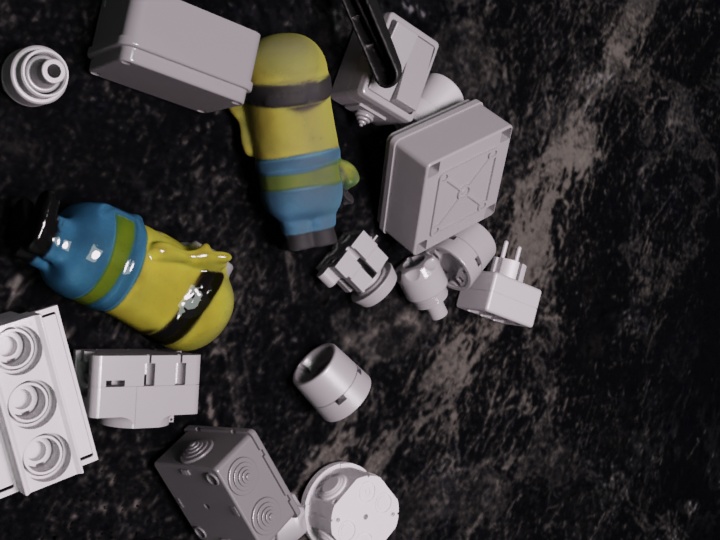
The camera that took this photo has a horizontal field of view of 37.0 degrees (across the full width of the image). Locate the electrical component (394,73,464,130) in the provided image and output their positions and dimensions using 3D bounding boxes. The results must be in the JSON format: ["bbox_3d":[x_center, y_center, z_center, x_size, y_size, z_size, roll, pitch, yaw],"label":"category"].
[{"bbox_3d":[0.063,-0.148,0.998,0.055,0.045,0.045,-49,118,-21],"label":"electrical component"}]

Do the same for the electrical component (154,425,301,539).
[{"bbox_3d":[-0.109,0.175,0.868,0.048,0.100,0.099,-44,117,-39],"label":"electrical component"}]

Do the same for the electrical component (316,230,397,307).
[{"bbox_3d":[0.000,0.000,0.964,0.055,0.048,0.066,46,68,-20],"label":"electrical component"}]

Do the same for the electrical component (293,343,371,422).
[{"bbox_3d":[-0.026,0.098,0.947,0.047,0.055,0.055,48,67,-24],"label":"electrical component"}]

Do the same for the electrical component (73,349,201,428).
[{"bbox_3d":[-0.176,0.092,0.843,0.089,0.050,0.055,3,91,-35],"label":"electrical component"}]

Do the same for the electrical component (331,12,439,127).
[{"bbox_3d":[0.022,-0.172,0.957,0.062,0.061,0.096,26,78,-33],"label":"electrical component"}]

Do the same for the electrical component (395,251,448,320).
[{"bbox_3d":[0.063,0.018,1.010,0.043,0.043,0.062,-39,115,-27],"label":"electrical component"}]

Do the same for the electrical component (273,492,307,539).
[{"bbox_3d":[-0.080,0.219,0.923,0.062,0.043,0.043,-15,102,-32],"label":"electrical component"}]

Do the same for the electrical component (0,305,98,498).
[{"bbox_3d":[-0.248,0.094,0.785,0.079,0.063,0.121,-19,104,-33],"label":"electrical component"}]

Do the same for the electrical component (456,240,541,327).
[{"bbox_3d":[0.142,0.010,1.062,0.066,0.047,0.076,20,81,-34],"label":"electrical component"}]

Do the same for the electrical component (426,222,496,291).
[{"bbox_3d":[0.097,-0.016,1.025,0.047,0.055,0.055,-46,117,-28],"label":"electrical component"}]

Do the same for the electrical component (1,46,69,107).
[{"bbox_3d":[-0.233,-0.141,0.780,0.043,0.062,0.043,-3,95,-35],"label":"electrical component"}]

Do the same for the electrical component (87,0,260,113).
[{"bbox_3d":[-0.144,-0.167,0.831,0.113,0.078,0.057,16,81,-35],"label":"electrical component"}]

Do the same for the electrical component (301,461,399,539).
[{"bbox_3d":[-0.009,0.216,0.968,0.080,0.051,0.080,-3,95,-35],"label":"electrical component"}]

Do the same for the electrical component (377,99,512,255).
[{"bbox_3d":[0.076,-0.085,0.975,0.109,0.056,0.108,-28,143,-31],"label":"electrical component"}]
